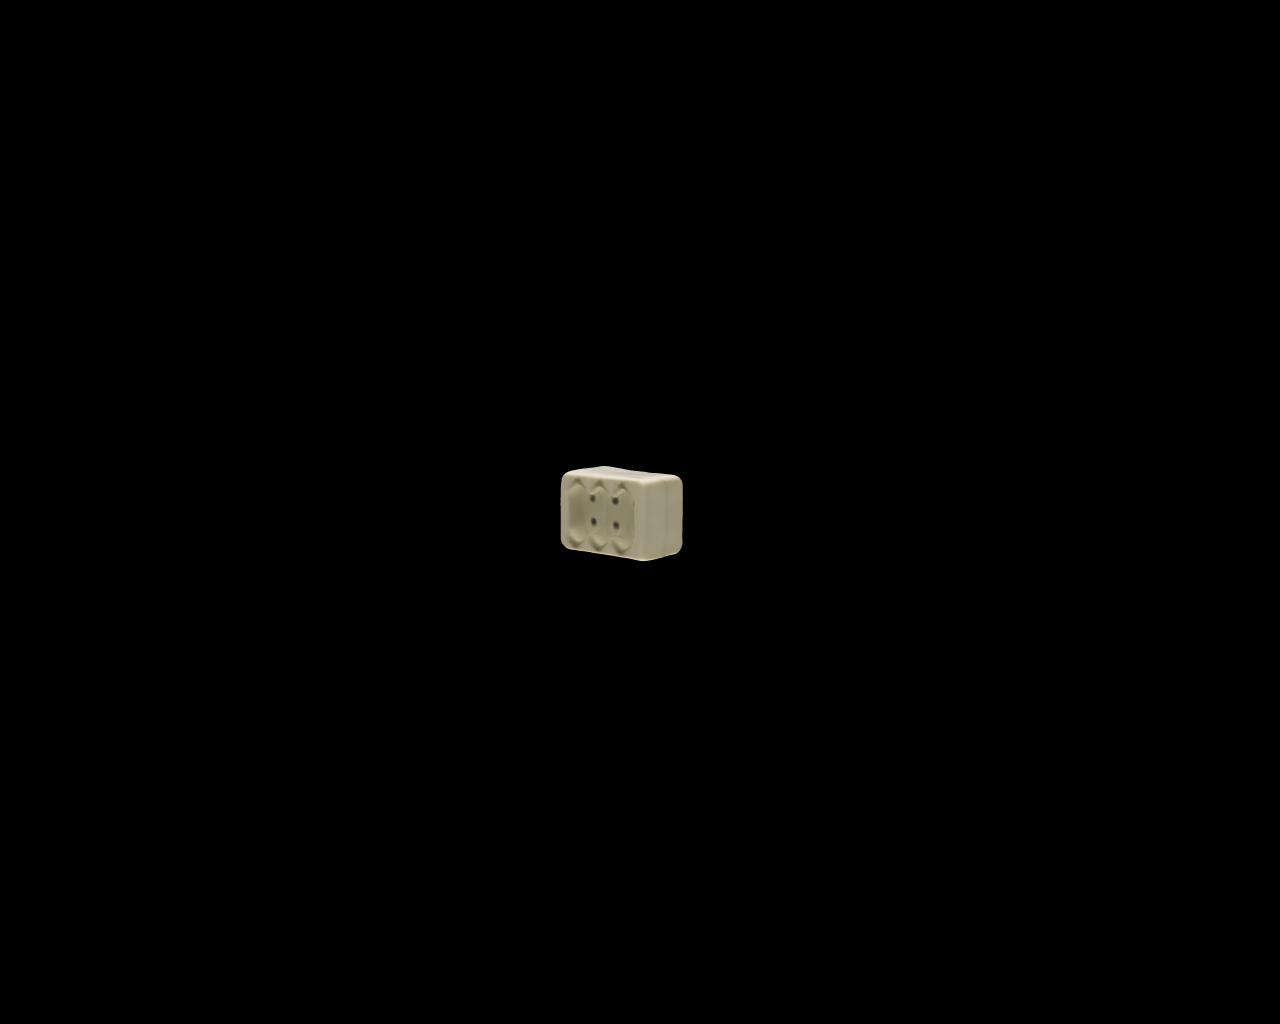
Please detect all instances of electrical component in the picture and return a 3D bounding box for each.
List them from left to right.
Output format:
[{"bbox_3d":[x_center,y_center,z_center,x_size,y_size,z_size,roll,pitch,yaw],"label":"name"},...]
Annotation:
[{"bbox_3d":[0.001,-0.003,0.650,0.066,0.047,0.077,8,13,39],"label":"electrical component"}]
